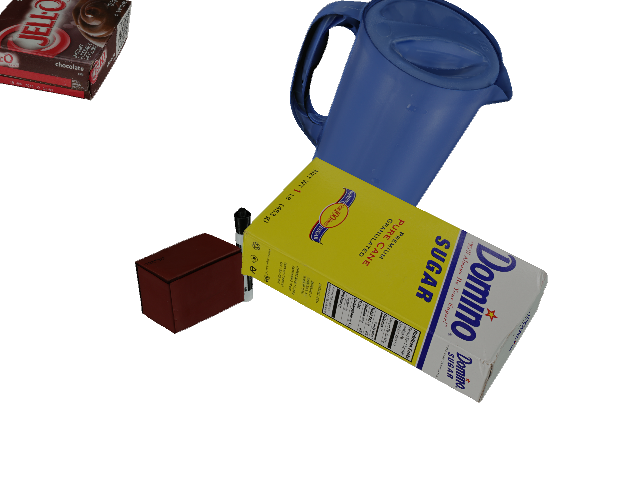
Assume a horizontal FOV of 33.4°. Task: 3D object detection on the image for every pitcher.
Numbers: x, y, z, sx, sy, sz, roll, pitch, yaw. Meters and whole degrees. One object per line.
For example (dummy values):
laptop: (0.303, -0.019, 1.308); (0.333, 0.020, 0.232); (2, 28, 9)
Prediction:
pitcher: (0.054, -0.106, 1.004); (0.144, 0.149, 0.243); (-11, -35, -32)

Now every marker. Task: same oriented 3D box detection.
marker: (-0.087, 0.016, 1.212); (0.020, 0.121, 0.020); (0, 33, 0)

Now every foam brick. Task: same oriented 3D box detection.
foam brick: (-0.111, 0.035, 0.915); (0.078, 0.051, 0.053); (-24, 33, -35)

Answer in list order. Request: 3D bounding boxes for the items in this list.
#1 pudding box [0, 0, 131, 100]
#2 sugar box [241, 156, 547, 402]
pudding box: (-0.207, -0.159, 0.841); (0.090, 0.039, 0.113); (11, 36, 1)
sugar box: (0.046, 0.020, 0.679); (0.176, 0.048, 0.093); (25, 48, 18)
